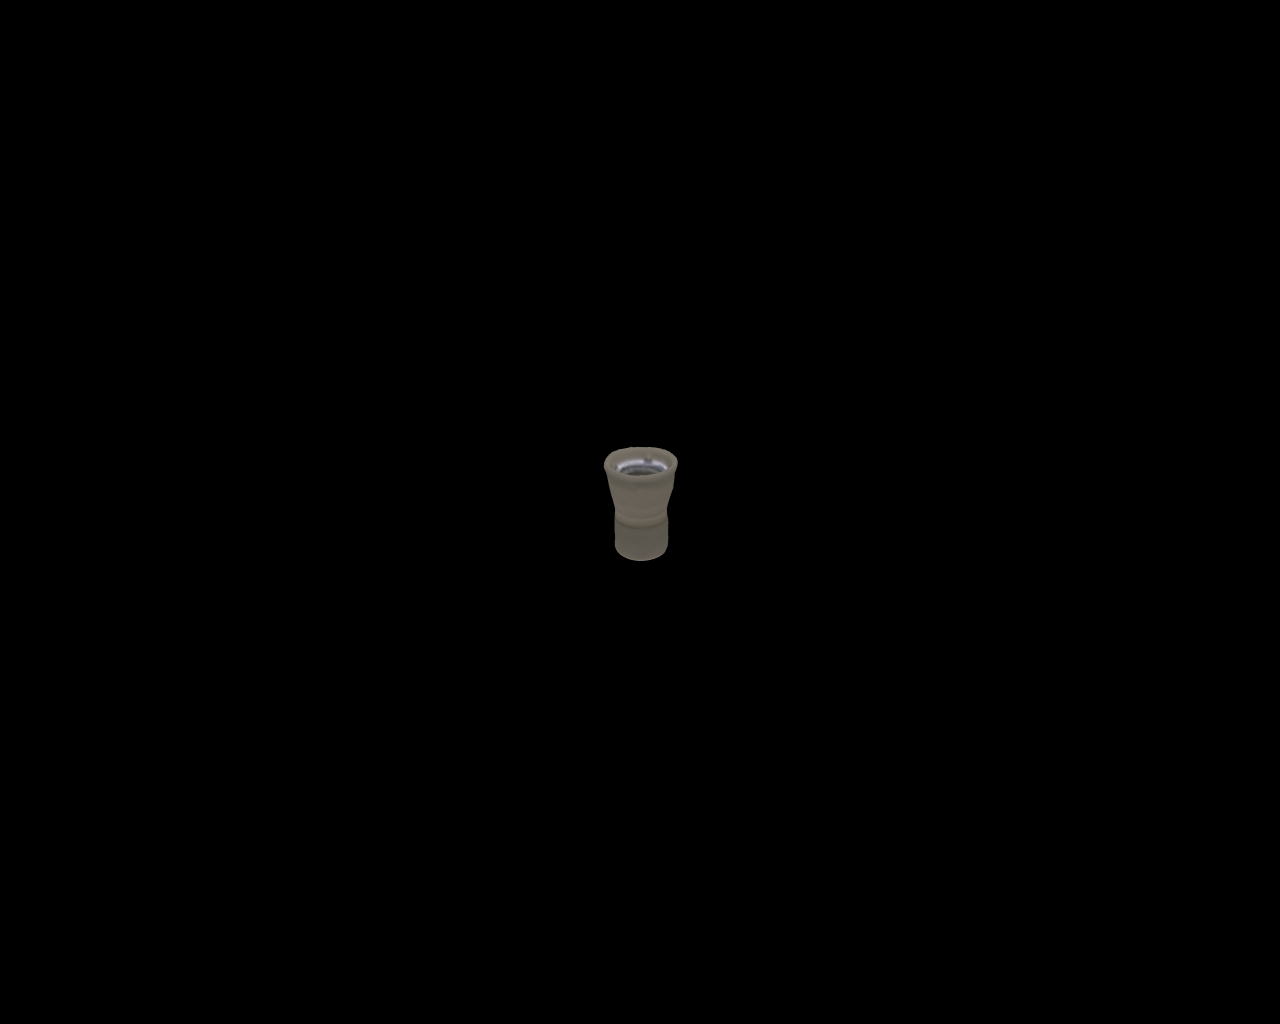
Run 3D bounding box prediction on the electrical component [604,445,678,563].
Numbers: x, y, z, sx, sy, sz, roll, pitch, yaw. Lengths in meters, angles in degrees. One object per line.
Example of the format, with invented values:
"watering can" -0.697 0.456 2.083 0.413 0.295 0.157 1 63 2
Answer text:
"electrical component" 0.001 -0.003 0.650 0.044 0.065 0.044 0 29 0
